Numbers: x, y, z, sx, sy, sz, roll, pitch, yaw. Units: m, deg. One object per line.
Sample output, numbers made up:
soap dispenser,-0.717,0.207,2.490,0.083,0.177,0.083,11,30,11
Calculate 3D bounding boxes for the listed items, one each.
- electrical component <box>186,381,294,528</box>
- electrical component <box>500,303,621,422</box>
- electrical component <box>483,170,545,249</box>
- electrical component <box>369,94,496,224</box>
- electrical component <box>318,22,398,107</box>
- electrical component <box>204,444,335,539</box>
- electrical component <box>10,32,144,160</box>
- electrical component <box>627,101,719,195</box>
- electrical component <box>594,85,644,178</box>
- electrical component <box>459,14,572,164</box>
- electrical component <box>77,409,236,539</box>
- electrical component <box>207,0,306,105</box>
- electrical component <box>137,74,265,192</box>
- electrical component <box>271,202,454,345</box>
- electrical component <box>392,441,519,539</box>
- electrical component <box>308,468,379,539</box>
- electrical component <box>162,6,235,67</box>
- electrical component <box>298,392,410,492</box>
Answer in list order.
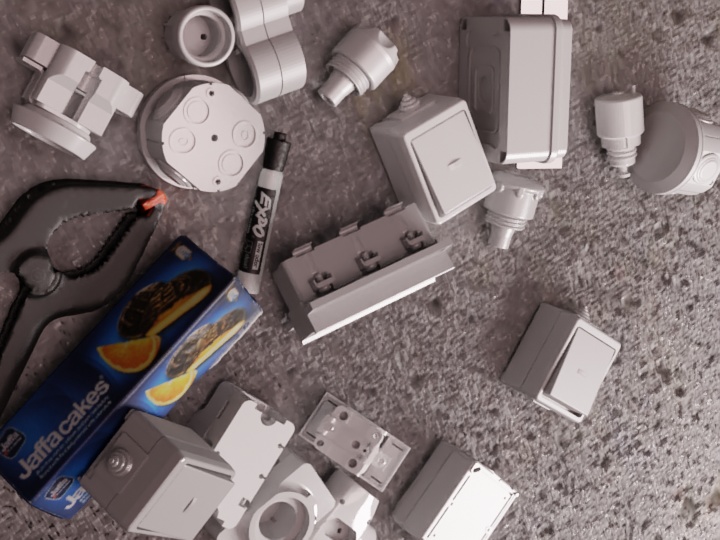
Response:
electrical component,-0.100,0.135,0.802,0.050,0.056,0.089,34,85,-30
electrical component,0.181,0.076,0.938,0.062,0.061,0.096,30,87,-31
electrical component,0.122,-0.049,0.887,0.048,0.048,0.062,7,106,-30
electrical component,0.056,-0.091,0.829,0.062,0.061,0.096,-32,115,-18
electrical component,-0.004,-0.148,0.793,0.062,0.043,0.043,-49,119,-9
electrical component,-0.071,0.186,0.831,0.089,0.056,0.050,-38,117,-16
electrical component,-0.189,-0.108,0.694,0.078,0.058,0.057,30,84,-30
electrical component,0.275,-0.104,0.936,0.051,0.080,0.080,4,100,-35
electrical component,0.225,-0.118,0.926,0.040,0.040,0.078,-17,110,-24
electrical component,0.121,-0.142,0.842,0.057,0.078,0.113,-7,105,-24
electrical component,-0.135,0.139,0.718,0.061,0.061,0.096,-52,154,-2
electrical component,-0.063,-0.191,0.745,0.074,0.052,0.138,-24,112,-21
electrical component,-0.109,-0.094,0.744,0.080,0.051,0.080,-7,105,-27
electrical component,0.000,0.000,0.816,0.121,0.079,0.063,-25,84,-21
electrical component,0.074,0.203,0.911,0.062,0.061,0.096,40,82,-30
electrical component,-0.014,0.214,0.876,0.079,0.043,0.077,43,80,-29
electrical component,-0.112,-0.159,0.730,0.040,0.046,0.040,-7,105,-27
electrical component,-0.006,0.133,0.842,0.081,0.064,0.042,32,83,12
